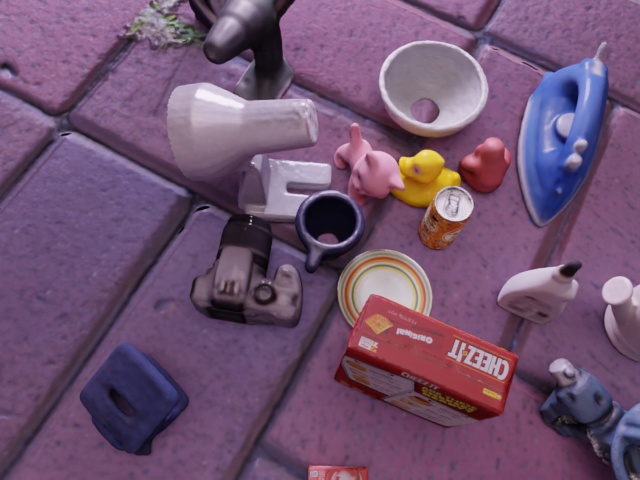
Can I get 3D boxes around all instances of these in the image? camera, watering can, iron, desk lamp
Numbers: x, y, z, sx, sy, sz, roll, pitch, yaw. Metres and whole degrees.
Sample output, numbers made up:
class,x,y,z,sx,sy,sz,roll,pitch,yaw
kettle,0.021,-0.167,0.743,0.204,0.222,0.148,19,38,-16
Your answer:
class,x,y,z,sx,sy,sz,roll,pitch,yaw
camera,-0.088,0.036,0.755,0.143,0.101,0.137,8,68,0
watering can,0.442,0.087,0.713,0.173,0.194,0.101,-9,68,-6
iron,0.368,-0.156,0.837,0.118,0.141,0.258,17,68,4
desk lamp,-0.081,-0.115,0.756,0.203,0.213,0.118,3,68,-2

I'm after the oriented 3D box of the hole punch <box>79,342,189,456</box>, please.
class,x,y,z,sx,sy,sz,roll,pitch,yaw
hole punch,-0.226,0.194,0.689,0.108,0.091,0.101,41,72,13

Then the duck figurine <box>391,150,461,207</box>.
class,x,y,z,sx,sy,sz,roll,pitch,yaw
duck figurine,0.156,-0.097,0.831,0.104,0.086,0.077,7,68,0

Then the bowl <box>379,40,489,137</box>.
class,x,y,z,sx,sy,sz,roll,pitch,yaw
bowl,0.169,-0.221,0.888,0.167,0.075,0.167,1,68,-3

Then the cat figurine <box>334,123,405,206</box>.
class,x,y,z,sx,sy,sz,roll,pitch,yaw
cat figurine,0.069,-0.106,0.813,0.067,0.118,0.127,-18,70,-10

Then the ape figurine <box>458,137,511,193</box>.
class,x,y,z,sx,sy,sz,roll,pitch,yaw
ape figurine,0.247,-0.117,0.841,0.078,0.092,0.076,4,68,-1

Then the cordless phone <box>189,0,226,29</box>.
class,x,y,z,sx,sy,sz,roll,pitch,yaw
cordless phone,-0.145,-0.428,0.896,0.094,0.185,0.148,28,69,8

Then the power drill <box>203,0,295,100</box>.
class,x,y,z,sx,sy,sz,roll,pitch,yaw
power drill,-0.088,-0.284,0.828,0.075,0.208,0.230,23,69,7

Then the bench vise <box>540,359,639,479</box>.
class,x,y,z,sx,sy,sz,roll,pitch,yaw
bench vise,0.351,0.222,0.639,0.207,0.220,0.121,27,69,8

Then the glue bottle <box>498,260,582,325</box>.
class,x,y,z,sx,sy,sz,roll,pitch,yaw
glue bottle,0.289,0.060,0.727,0.078,0.173,0.037,25,69,8

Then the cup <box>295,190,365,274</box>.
class,x,y,z,sx,sy,sz,roll,pitch,yaw
cup,0.007,0.003,0.777,0.091,0.095,0.118,20,68,5
